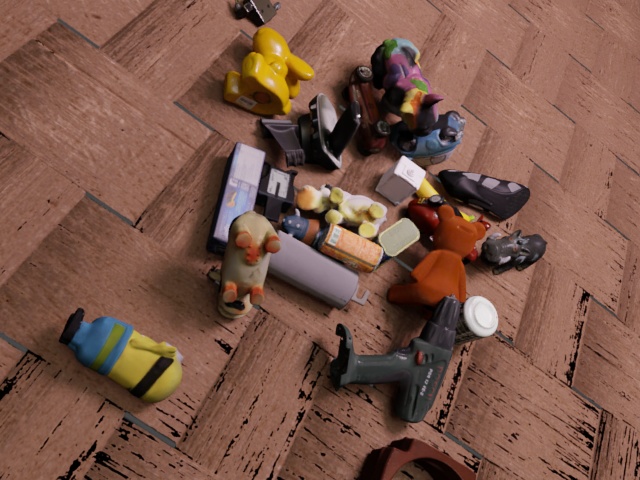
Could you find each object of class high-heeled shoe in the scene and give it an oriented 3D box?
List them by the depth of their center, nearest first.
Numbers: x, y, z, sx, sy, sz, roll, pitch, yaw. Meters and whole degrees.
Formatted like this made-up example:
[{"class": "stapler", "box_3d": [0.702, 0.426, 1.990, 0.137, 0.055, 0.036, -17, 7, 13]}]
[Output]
[{"class": "high-heeled shoe", "box_3d": [0.381, -0.118, 1.243, 0.248, 0.086, 0.145, -5, 36, -47]}]

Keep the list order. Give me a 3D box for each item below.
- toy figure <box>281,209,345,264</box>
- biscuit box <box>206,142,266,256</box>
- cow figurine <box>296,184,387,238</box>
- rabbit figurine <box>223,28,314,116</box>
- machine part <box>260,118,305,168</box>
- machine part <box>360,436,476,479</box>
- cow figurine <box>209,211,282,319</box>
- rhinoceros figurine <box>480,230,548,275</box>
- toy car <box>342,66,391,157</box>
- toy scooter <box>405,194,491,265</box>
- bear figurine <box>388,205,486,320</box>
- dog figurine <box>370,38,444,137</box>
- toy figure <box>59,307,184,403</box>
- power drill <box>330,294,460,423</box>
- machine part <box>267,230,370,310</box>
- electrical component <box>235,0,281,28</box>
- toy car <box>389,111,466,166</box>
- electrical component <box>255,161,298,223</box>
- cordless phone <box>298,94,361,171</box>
[{"class": "toy figure", "box_3d": [-0.002, -0.002, 0.997, 0.154, 0.057, 0.064, 24, 49, -9]}, {"class": "biscuit box", "box_3d": [-0.149, -0.070, 0.952, 0.059, 0.063, 0.202, 18, 62, -19]}, {"class": "cow figurine", "box_3d": [0.043, -0.064, 1.004, 0.167, 0.098, 0.068, 21, 103, 11]}, {"class": "rabbit figurine", "box_3d": [-0.094, -0.341, 1.062, 0.162, 0.122, 0.173, 14, 63, -25]}, {"class": "machine part", "box_3d": [-0.067, -0.193, 1.039, 0.084, 0.039, 0.139, 5, 41, -29]}, {"class": "machine part", "box_3d": [0.155, 0.441, 0.865, 0.201, 0.087, 0.201, 32, 60, -10]}, {"class": "cow figurine", "box_3d": [-0.125, 0.044, 0.851, 0.085, 0.194, 0.127, 8, 30, -18]}, {"class": "rhinoceros figurine", "box_3d": [0.414, 0.025, 1.154, 0.190, 0.112, 0.073, -2, 72, -35]}, {"class": "toy car", "box_3d": [0.092, -0.275, 1.140, 0.053, 0.089, 0.202, -7, 72, -24]}, {"class": "toy scooter", "box_3d": [0.269, -0.031, 1.094, 0.184, 0.135, 0.075, 41, 58, -3]}, {"class": "bear figurine", "box_3d": [0.227, 0.043, 1.026, 0.120, 0.132, 0.196, 23, 71, -15]}, {"class": "dog figurine", "box_3d": [0.181, -0.314, 1.102, 0.108, 0.219, 0.191, -17, 113, 3]}, {"class": "toy figure", "box_3d": [-0.284, 0.168, 0.775, 0.180, 0.082, 0.089, 30, 78, -20]}, {"class": "power drill", "box_3d": [0.127, 0.192, 0.927, 0.207, 0.086, 0.231, 9, 96, -18]}, {"class": "machine part", "box_3d": [-0.020, 0.054, 0.952, 0.243, 0.079, 0.079, 30, 59, -13]}, {"class": "electrical component", "box_3d": [-0.137, -0.505, 1.159, 0.078, 0.045, 0.102, 50, 55, -33]}, {"class": "toy car", "box_3d": [0.239, -0.215, 1.173, 0.109, 0.162, 0.102, -71, 149, -41]}, {"class": "electrical component", "box_3d": [-0.085, -0.081, 0.995, 0.075, 0.048, 0.119, 14, 64, -20]}, {"class": "cordless phone", "box_3d": [0.027, -0.232, 1.035, 0.089, 0.184, 0.146, 4, 67, -20]}]
